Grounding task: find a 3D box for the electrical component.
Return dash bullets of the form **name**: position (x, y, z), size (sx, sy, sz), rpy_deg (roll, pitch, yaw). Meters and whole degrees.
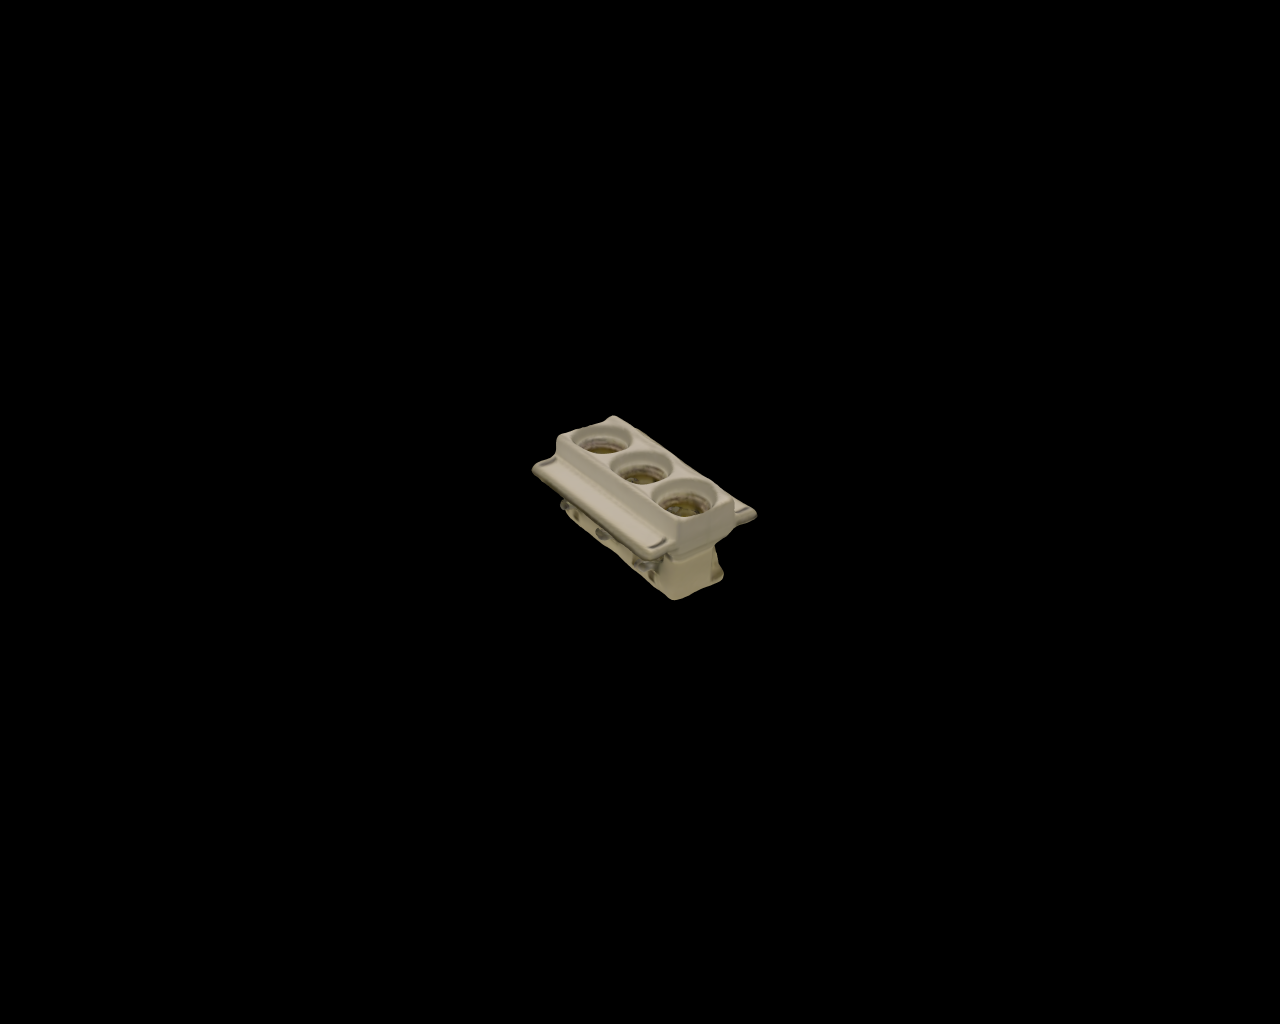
- **electrical component**: position (0.001, -0.003, 0.650), size (0.079, 0.063, 0.121), rpy_deg (-22, 40, -30)
